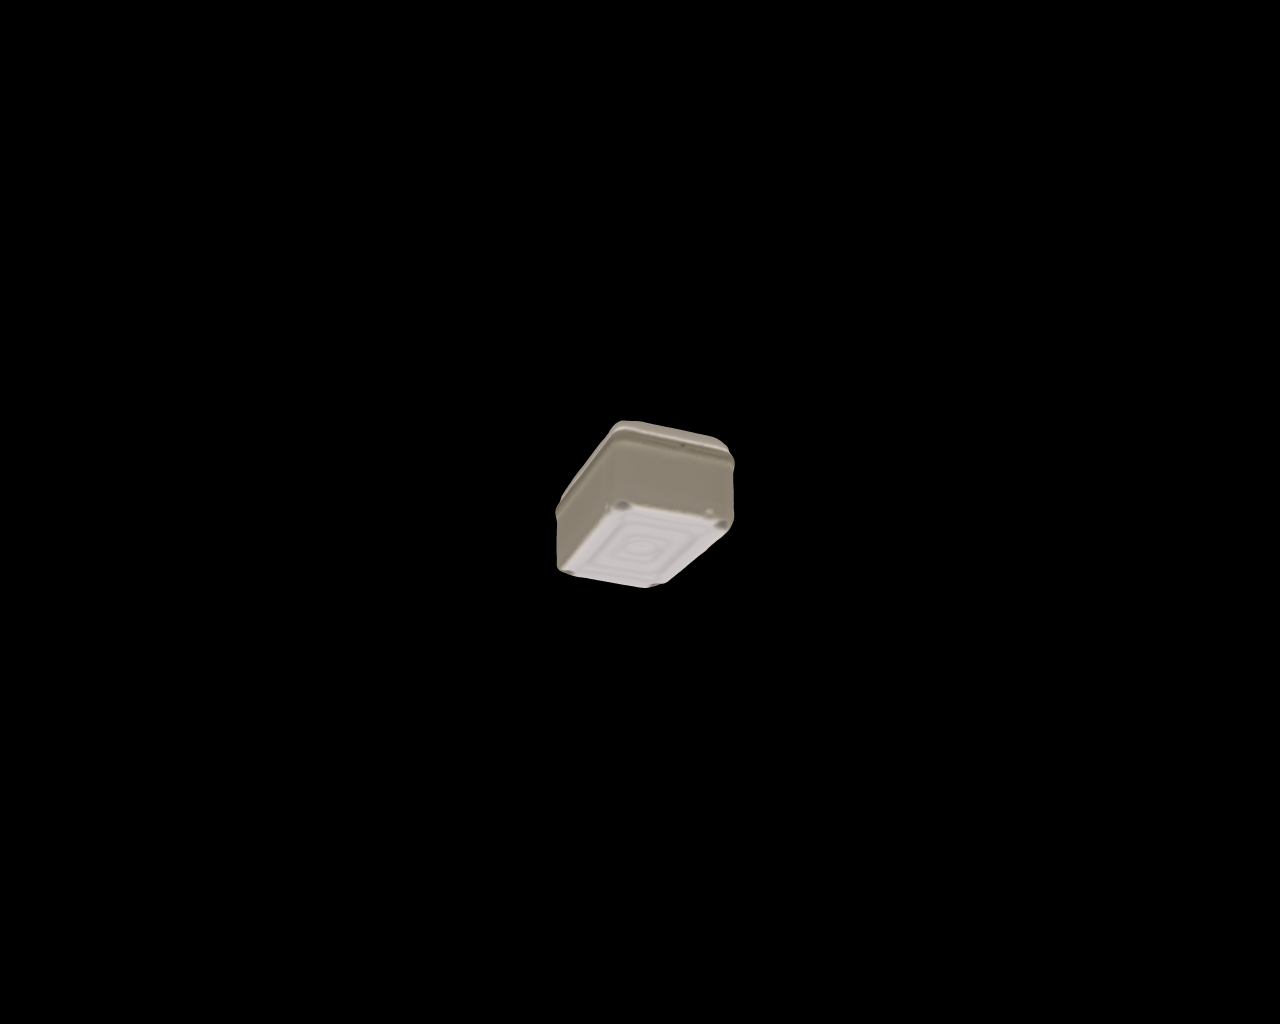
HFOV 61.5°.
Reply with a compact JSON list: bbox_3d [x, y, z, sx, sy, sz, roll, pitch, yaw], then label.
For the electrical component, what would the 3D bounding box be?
[{"bbox_3d":[0.001,-0.003,0.650,0.078,0.057,0.113,11,-29,-21],"label":"electrical component"}]
